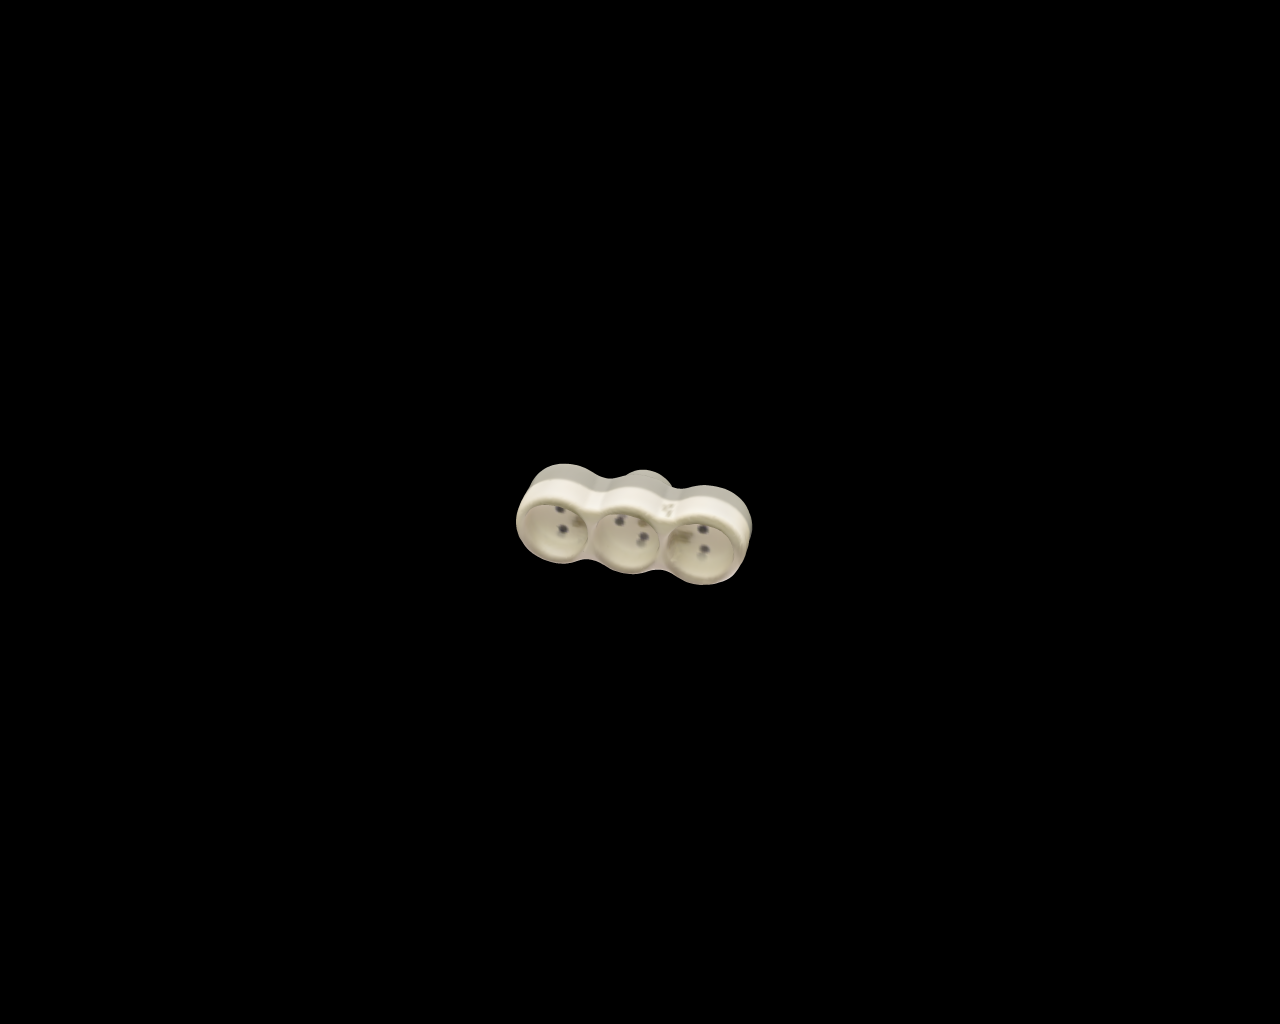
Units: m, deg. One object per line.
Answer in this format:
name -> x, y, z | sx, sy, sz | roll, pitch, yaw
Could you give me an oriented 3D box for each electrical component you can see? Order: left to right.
electrical component -> 0.001, -0.003, 0.650 | 0.138, 0.052, 0.074 | 8, 36, 11
